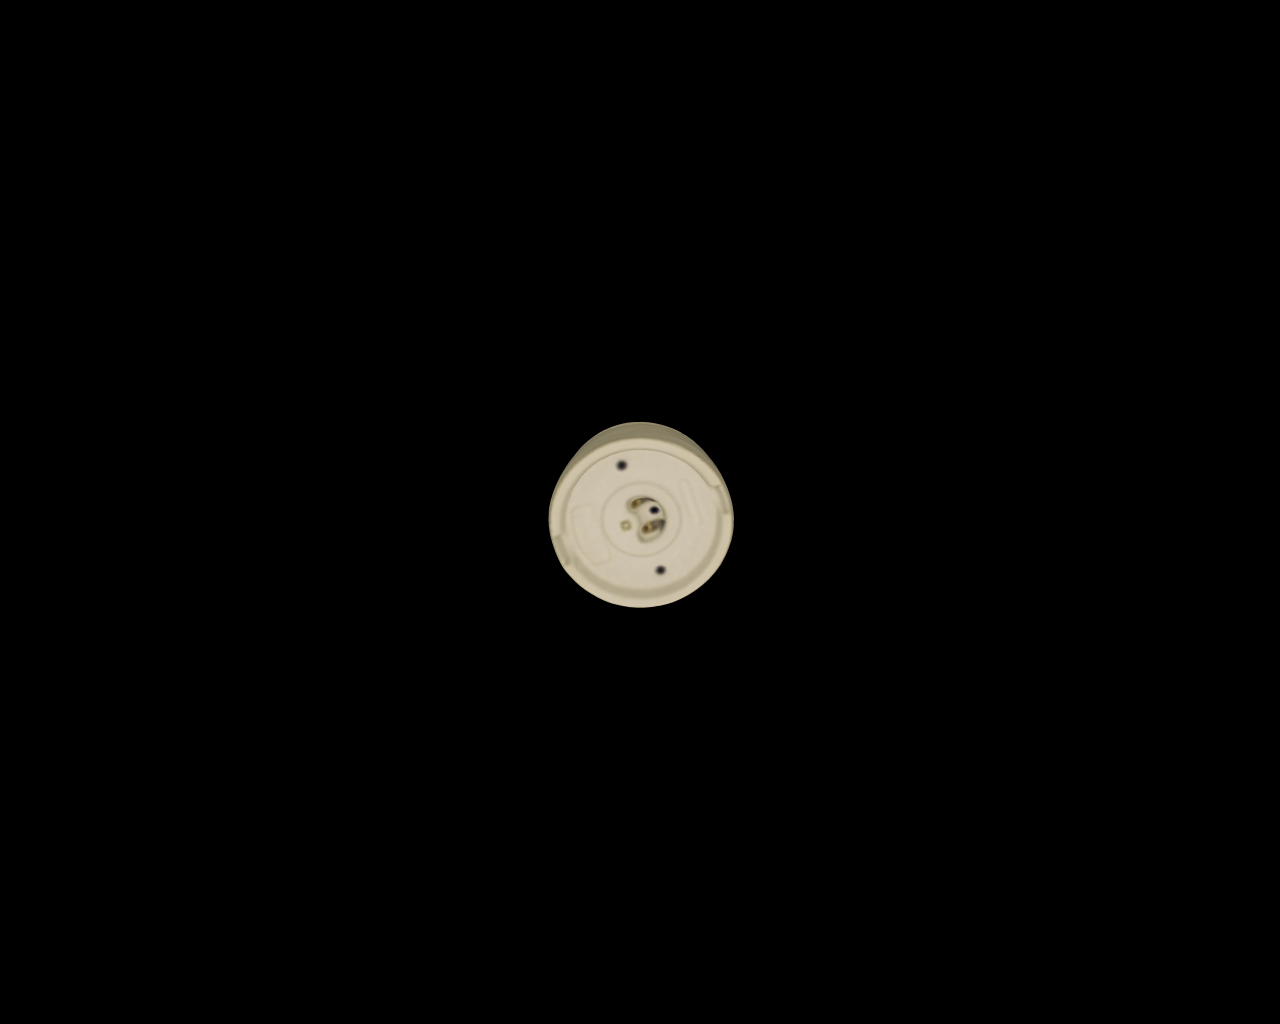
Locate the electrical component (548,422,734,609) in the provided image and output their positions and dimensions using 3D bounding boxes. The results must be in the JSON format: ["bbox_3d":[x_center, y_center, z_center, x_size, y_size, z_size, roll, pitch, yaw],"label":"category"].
[{"bbox_3d":[0.001,-0.003,0.650,0.108,0.108,0.060,0,21,0],"label":"electrical component"}]
